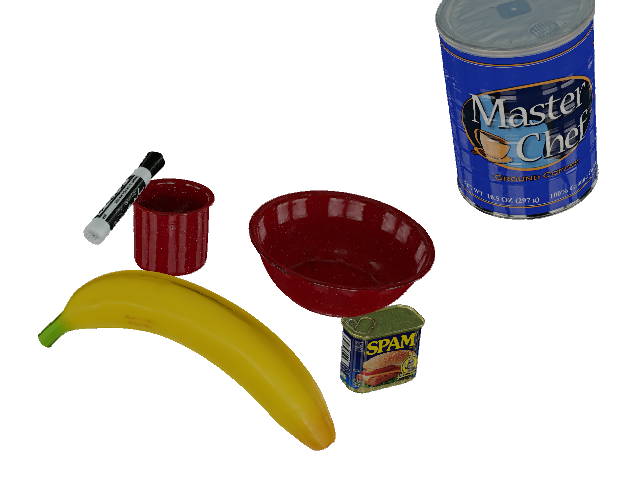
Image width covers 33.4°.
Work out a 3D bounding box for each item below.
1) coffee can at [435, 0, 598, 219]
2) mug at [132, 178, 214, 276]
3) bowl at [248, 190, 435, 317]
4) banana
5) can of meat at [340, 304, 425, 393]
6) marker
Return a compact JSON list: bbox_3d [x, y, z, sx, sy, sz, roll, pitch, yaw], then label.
[{"bbox_3d":[0.138,-0.100,0.738,0.103,0.140,0.103,-8,40,7],"label":"coffee can"},{"bbox_3d":[-0.172,-0.018,1.185,0.093,0.081,0.117,-17,34,-36],"label":"mug"},{"bbox_3d":[0.015,0.019,0.925,0.162,0.055,0.162,7,30,-4],"label":"bowl"},{"bbox_3d":[-0.075,0.063,0.654,0.198,0.070,0.037,20,20,11],"label":"banana"},{"bbox_3d":[0.074,0.135,1.320,0.101,0.084,0.057,-9,29,-25],"label":"can of meat"},{"bbox_3d":[-0.174,-0.041,0.960,0.020,0.020,0.121,0,39,29],"label":"marker"}]
